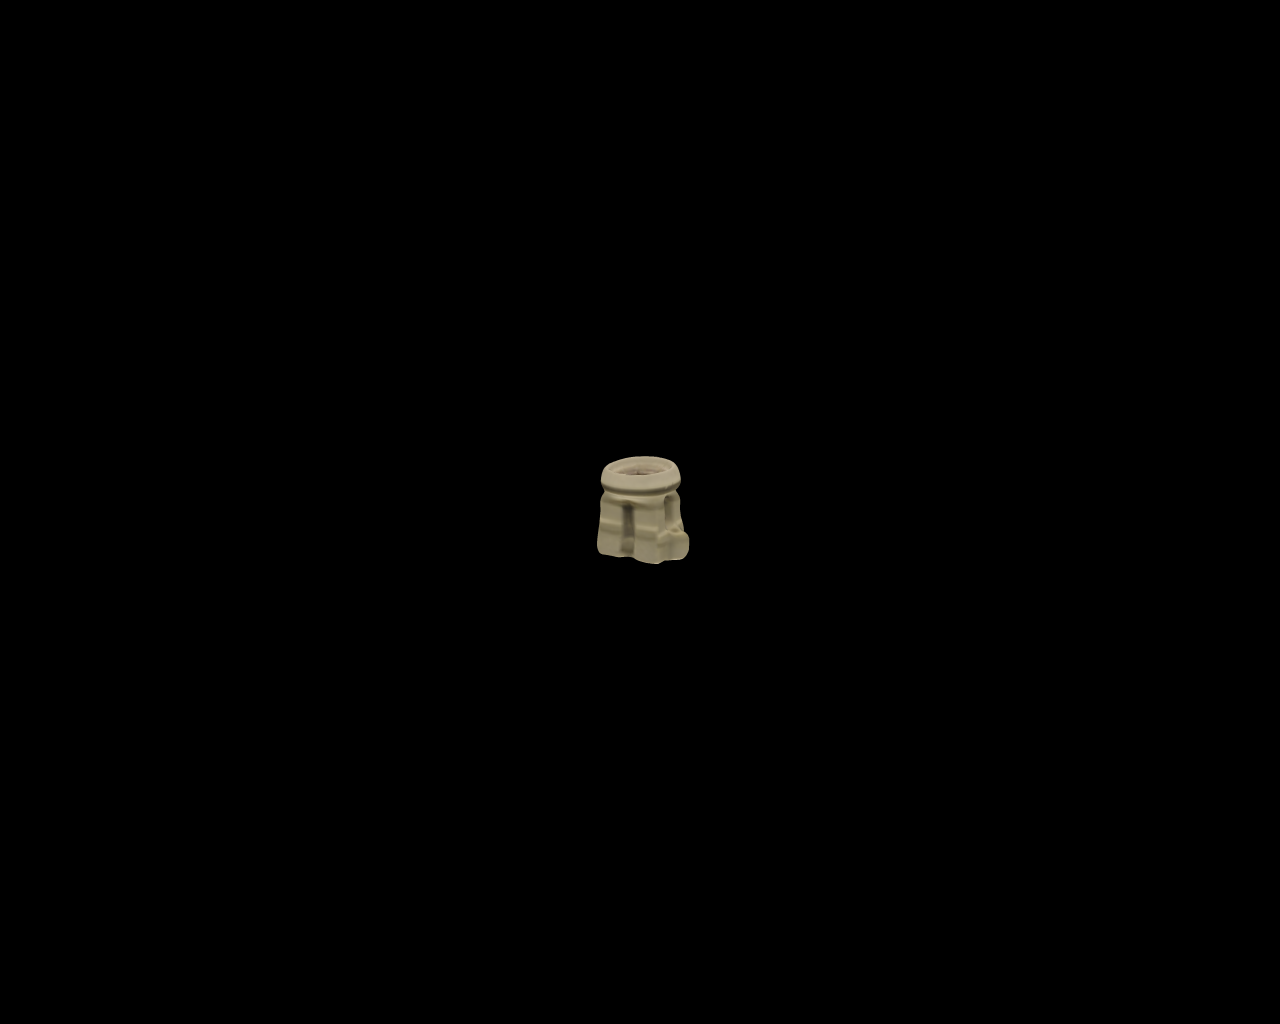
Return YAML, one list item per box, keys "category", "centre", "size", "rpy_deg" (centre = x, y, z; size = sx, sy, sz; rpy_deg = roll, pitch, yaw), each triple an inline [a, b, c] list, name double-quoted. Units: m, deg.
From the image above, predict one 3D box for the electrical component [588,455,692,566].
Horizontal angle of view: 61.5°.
- category: "electrical component"
  centre: [0.001, -0.003, 0.650]
  size: [0.066, 0.055, 0.048]
  rpy_deg: [8, 20, 24]
